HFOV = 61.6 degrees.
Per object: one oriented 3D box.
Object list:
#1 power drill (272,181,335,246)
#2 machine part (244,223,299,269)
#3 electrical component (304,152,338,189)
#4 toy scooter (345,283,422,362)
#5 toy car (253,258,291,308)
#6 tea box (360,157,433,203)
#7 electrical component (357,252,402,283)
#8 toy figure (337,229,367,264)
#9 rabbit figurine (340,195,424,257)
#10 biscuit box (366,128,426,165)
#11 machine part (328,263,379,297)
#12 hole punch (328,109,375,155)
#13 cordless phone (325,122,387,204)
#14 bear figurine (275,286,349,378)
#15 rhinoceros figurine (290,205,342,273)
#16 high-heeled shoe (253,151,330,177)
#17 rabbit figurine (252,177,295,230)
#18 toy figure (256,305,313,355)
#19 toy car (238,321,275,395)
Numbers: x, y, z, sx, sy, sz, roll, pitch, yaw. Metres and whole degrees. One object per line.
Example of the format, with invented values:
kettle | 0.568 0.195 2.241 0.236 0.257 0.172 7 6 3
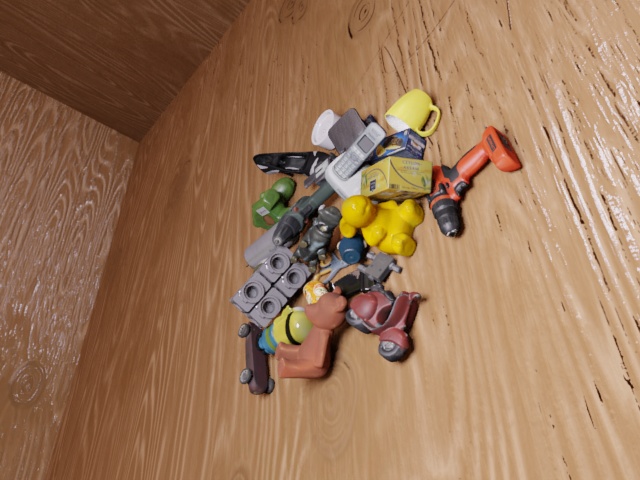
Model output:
power drill | -0.020 -0.086 1.371 0.207 0.086 0.232 -48 4 24
machine part | -0.140 0.015 1.537 0.243 0.079 0.079 -35 41 35
electrical component | 0.011 -0.177 1.489 0.119 0.047 0.075 -42 37 31
toy scooter | 0.132 0.140 1.053 0.135 0.075 0.184 -59 35 6
toy car | -0.127 0.101 1.432 0.109 0.103 0.162 -29 47 41
tea box | 0.156 -0.123 1.125 0.170 0.098 0.068 173 102 -74
electrical component | 0.127 0.060 1.143 0.094 0.021 0.063 26 69 41
toy figure | 0.074 -0.004 1.247 0.154 0.064 0.057 -80 13 -55
rabbit figurine | 0.111 -0.049 1.133 0.163 0.173 0.122 12 81 53
biscuit box | 0.156 -0.201 1.284 0.203 0.062 0.059 -12 56 51
machine part | 0.077 0.099 1.193 0.139 0.039 0.084 -24 52 34
hole punch | 0.100 -0.267 1.410 0.142 0.092 0.116 -37 68 31
cordless phone | 0.113 -0.165 1.235 0.147 0.089 0.184 48 122 10
bear figurine | -0.014 0.193 1.146 0.120 0.132 0.195 -114 35 -72
rhinoceros figurine | -0.003 -0.004 1.284 0.190 0.073 0.112 -58 3 48
high-heeled shoe | -0.086 -0.240 1.584 0.249 0.145 0.086 -16 55 52
rabbit figurine | -0.127 -0.109 1.610 0.159 0.121 0.170 -36 22 47
toy figure | -0.081 0.228 1.292 0.180 0.082 0.089 -35 52 30
toy car | -0.165 0.296 1.351 0.053 0.089 0.202 -42 39 25
